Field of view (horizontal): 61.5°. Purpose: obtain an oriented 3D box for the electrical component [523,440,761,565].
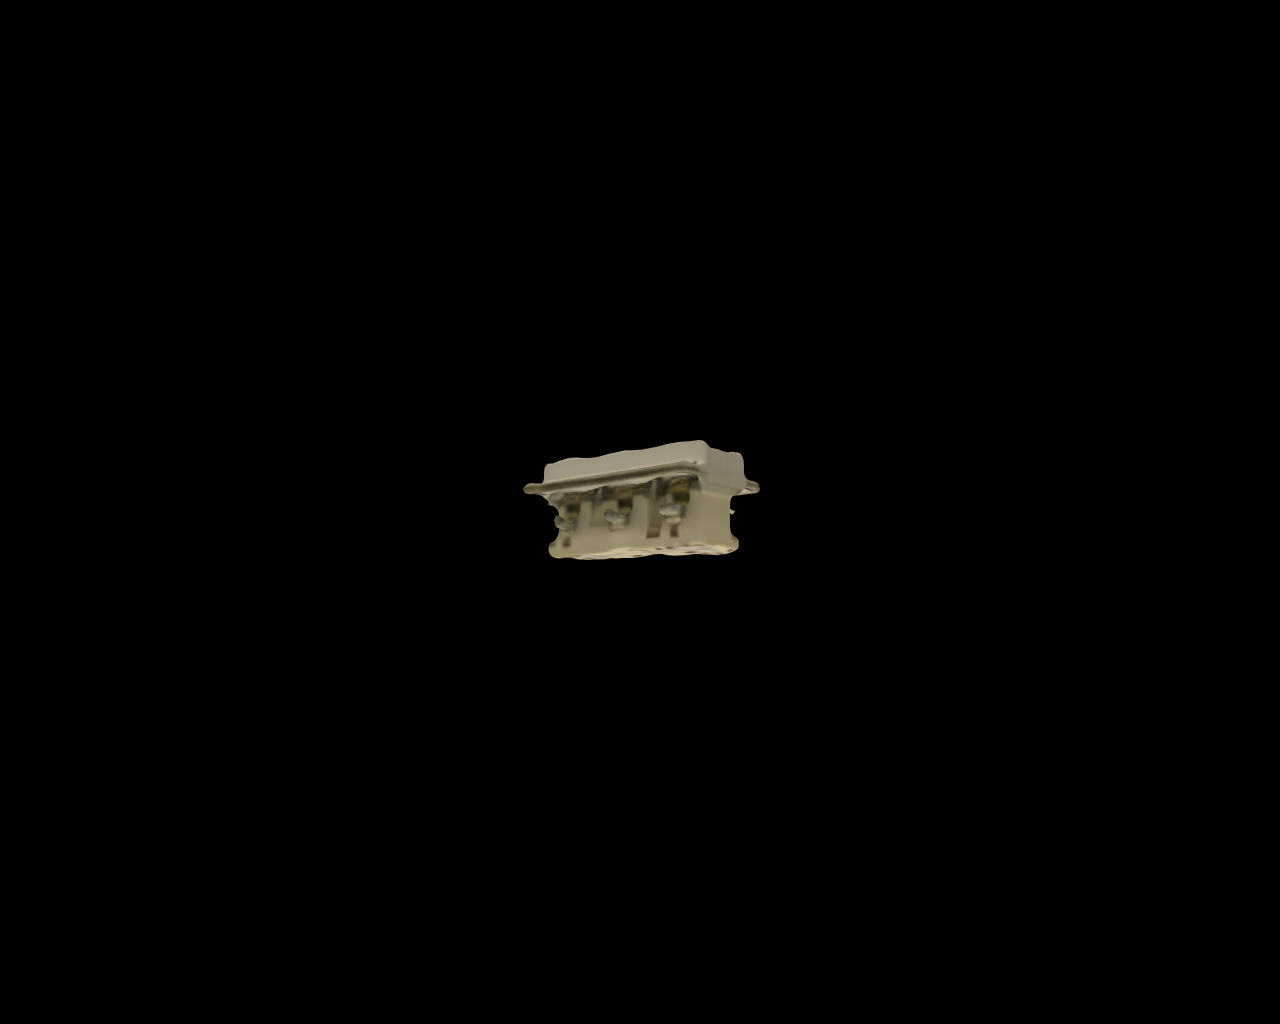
[{"bbox_3d":[0.001,-0.003,0.650,0.121,0.063,0.079,-5,-9,36],"label":"electrical component"}]
